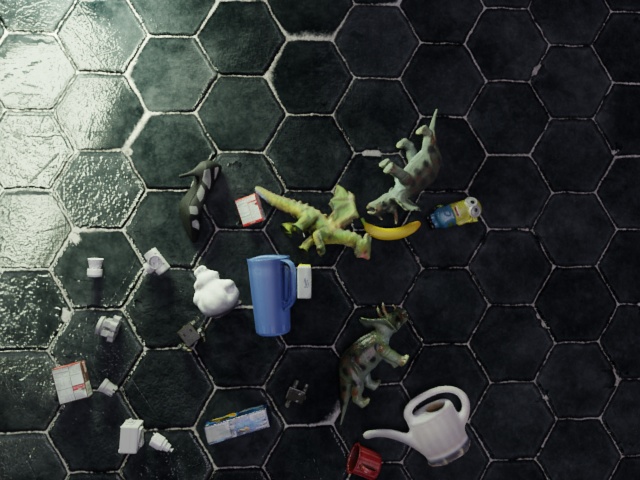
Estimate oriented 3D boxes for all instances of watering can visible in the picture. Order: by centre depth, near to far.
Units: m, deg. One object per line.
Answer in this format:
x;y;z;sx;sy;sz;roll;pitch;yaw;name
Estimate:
0.326;0.603;1.614;0.348;0.104;0.224;-27;91;-5;watering can

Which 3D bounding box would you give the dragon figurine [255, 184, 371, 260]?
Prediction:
0.005;-0.083;1.639;0.245;0.120;0.413;-36;77;-22;dragon figurine

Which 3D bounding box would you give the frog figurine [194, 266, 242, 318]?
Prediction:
-0.327;0.153;1.585;0.137;0.124;0.158;-20;102;15;frog figurine
